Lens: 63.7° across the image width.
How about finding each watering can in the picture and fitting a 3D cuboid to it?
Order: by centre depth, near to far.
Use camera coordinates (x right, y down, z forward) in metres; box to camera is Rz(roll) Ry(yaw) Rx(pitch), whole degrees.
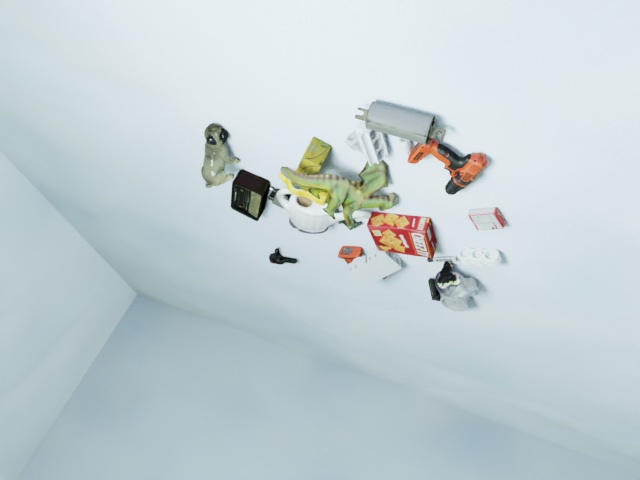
[{"bbox_3d":[0.006,-0.094,1.868,0.348,0.106,0.219,18,153,6],"label":"watering can"}]

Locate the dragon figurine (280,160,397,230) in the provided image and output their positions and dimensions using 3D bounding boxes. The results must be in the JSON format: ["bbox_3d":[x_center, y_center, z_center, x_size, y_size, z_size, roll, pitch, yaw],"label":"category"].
[{"bbox_3d":[0.094,-0.178,1.603,0.240,0.125,0.405,-40,132,18],"label":"dragon figurine"}]

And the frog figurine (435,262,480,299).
[{"bbox_3d":[0.504,0.168,1.893,0.157,0.122,0.139,36,-176,-35],"label":"frog figurine"}]
